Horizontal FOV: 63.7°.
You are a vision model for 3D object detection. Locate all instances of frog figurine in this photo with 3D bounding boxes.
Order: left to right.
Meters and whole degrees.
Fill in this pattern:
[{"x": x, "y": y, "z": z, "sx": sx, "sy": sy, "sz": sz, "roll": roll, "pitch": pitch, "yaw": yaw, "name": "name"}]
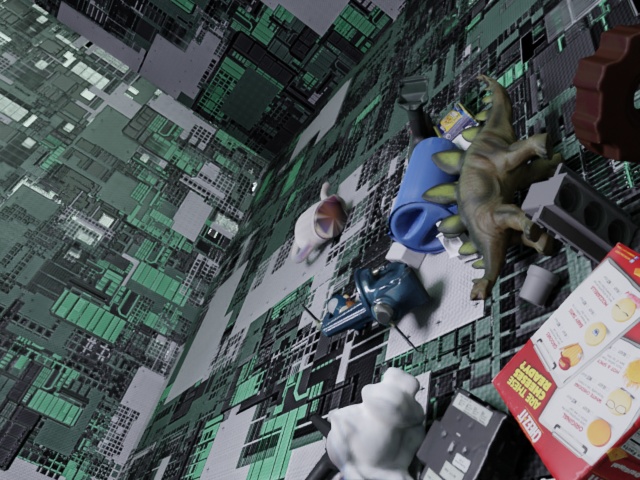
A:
[{"x": 0.082, "y": 0.261, "z": 0.729, "sx": 0.137, "sy": 0.161, "sz": 0.121, "roll": 7, "pitch": -15, "yaw": 6, "name": "frog figurine"}]

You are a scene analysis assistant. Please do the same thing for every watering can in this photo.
[{"x": 0.005, "y": -0.082, "z": 1.638, "sx": 0.103, "sy": 0.355, "sz": 0.221, "roll": 33, "pitch": -31, "yaw": -18, "name": "watering can"}]
